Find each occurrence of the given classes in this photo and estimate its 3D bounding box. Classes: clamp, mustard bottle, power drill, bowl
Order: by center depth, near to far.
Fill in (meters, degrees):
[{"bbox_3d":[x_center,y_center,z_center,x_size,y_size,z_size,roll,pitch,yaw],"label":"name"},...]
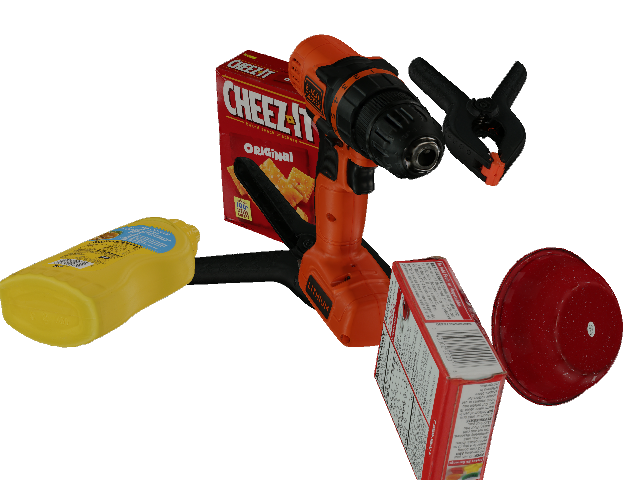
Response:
[{"bbox_3d":[0.029,-0.027,0.703,0.057,0.188,0.184,-8,29,-17],"label":"power drill"},{"bbox_3d":[-0.157,0.023,0.852,0.096,0.058,0.191,5,20,28],"label":"mustard bottle"},{"bbox_3d":[-0.024,0.019,0.985,0.210,0.164,0.036,29,-41,6],"label":"clamp"},{"bbox_3d":[0.144,-0.123,1.033,0.120,0.039,0.171,3,44,3],"label":"clamp"},{"bbox_3d":[0.249,0.087,1.064,0.161,0.162,0.055,0,-1,-31],"label":"bowl"}]

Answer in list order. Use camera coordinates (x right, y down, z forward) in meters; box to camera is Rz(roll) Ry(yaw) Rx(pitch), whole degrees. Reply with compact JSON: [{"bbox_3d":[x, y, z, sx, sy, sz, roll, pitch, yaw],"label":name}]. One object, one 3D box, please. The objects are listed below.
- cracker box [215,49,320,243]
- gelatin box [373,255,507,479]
[{"bbox_3d":[-0.041,-0.100,1.272,0.164,0.214,0.072,22,40,29],"label":"cracker box"},{"bbox_3d":[0.053,0.061,0.492,0.030,0.073,0.089,-3,34,-13],"label":"gelatin box"}]
